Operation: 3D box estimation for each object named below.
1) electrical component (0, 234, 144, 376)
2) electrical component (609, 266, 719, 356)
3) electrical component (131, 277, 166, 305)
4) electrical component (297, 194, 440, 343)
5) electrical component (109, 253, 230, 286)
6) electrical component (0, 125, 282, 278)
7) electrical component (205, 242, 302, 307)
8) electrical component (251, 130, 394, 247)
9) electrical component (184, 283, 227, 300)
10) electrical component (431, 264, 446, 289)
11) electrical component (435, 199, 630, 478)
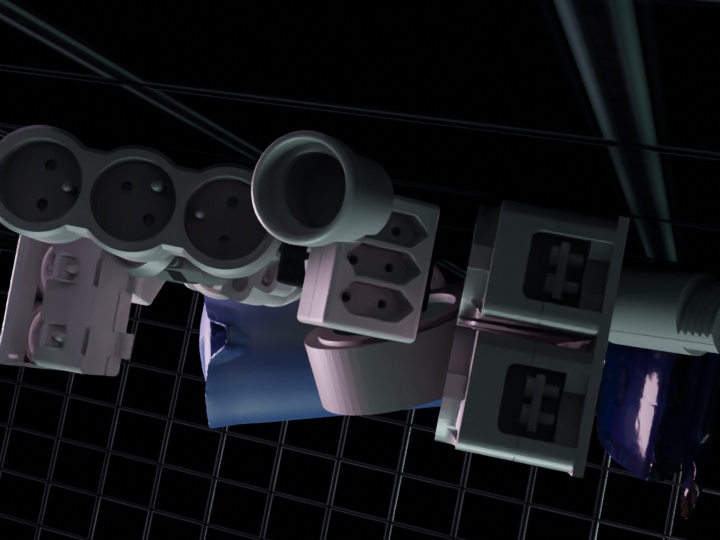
[{"bbox_3d":[-0.171,0.001,0.654,0.063,0.121,0.079,7,175,21],"label":"electrical component"},{"bbox_3d":[0.169,0.022,0.560,0.043,0.043,0.081,14,175,-39],"label":"electrical component"},{"bbox_3d":[-0.163,-0.016,0.733,0.083,0.047,0.076,38,163,-27],"label":"electrical component"},{"bbox_3d":[-0.003,-0.003,0.523,0.047,0.065,0.077,13,176,-21],"label":"electrical component"},{"bbox_3d":[-0.108,-0.022,0.619,0.078,0.058,0.057,3,173,37],"label":"electrical component"},{"bbox_3d":[-0.106,-0.030,0.527,0.138,0.052,0.073,11,176,-2],"label":"electrical component"},{"bbox_3d":[-0.062,-0.008,0.672,0.078,0.058,0.057,28,-173,31],"label":"electrical component"},{"bbox_3d":[-0.012,-0.028,0.393,0.040,0.040,0.046,10,-178,23],"label":"electrical component"},{"bbox_3d":[-0.111,-0.006,0.857,0.078,0.058,0.057,13,179,-15],"label":"electrical component"},{"bbox_3d":[0.034,0.015,0.777,0.055,0.055,0.047,11,180,2],"label":"electrical component"},{"bbox_3d":[0.076,0.033,0.522,0.060,0.105,0.186,11,176,6],"label":"electrical component"}]
